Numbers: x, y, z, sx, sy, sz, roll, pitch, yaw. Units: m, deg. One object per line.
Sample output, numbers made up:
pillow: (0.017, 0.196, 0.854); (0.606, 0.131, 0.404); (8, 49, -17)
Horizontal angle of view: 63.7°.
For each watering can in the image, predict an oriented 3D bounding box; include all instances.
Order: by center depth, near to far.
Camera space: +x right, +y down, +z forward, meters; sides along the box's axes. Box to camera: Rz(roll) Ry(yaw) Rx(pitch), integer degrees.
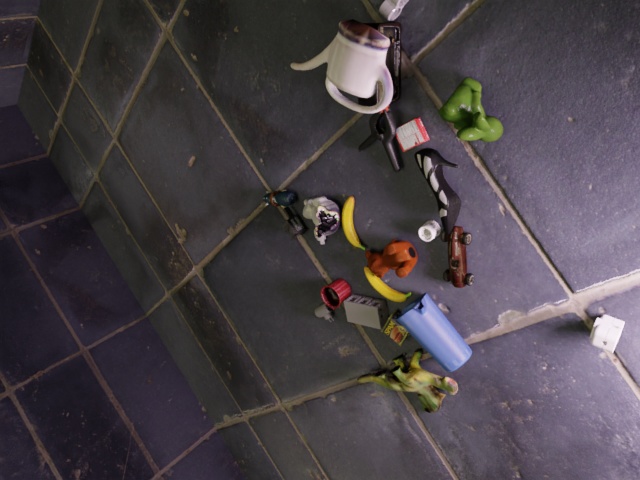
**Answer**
watering can: (0.061, -0.481, 1.380); (0.351, 0.105, 0.219); (36, 130, 25)

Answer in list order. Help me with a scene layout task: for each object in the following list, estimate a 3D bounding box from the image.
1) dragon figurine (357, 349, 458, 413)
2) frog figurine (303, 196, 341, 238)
dragon figurine: (0.329, 0.534, 1.850); (0.243, 0.124, 0.403); (51, 137, -1)
frog figurine: (0.006, -0.093, 1.845); (0.162, 0.123, 0.135); (-127, 18, -64)
